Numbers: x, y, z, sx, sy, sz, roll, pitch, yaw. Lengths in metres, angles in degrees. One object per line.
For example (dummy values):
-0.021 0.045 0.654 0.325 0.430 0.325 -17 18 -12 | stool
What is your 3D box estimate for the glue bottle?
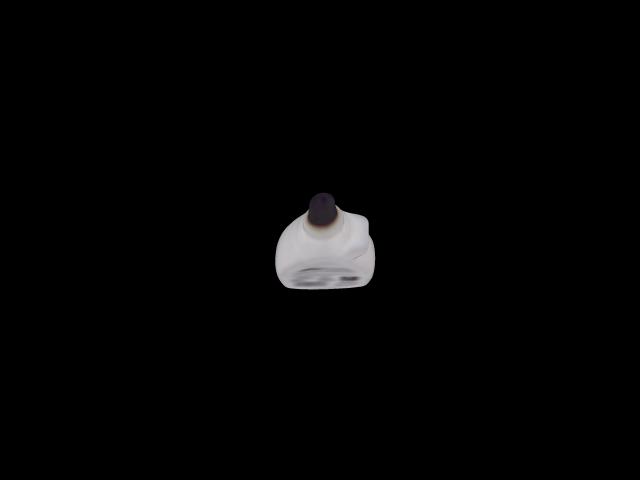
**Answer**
0.004 0.001 0.400 0.078 0.173 0.037 0 74 0 | glue bottle
